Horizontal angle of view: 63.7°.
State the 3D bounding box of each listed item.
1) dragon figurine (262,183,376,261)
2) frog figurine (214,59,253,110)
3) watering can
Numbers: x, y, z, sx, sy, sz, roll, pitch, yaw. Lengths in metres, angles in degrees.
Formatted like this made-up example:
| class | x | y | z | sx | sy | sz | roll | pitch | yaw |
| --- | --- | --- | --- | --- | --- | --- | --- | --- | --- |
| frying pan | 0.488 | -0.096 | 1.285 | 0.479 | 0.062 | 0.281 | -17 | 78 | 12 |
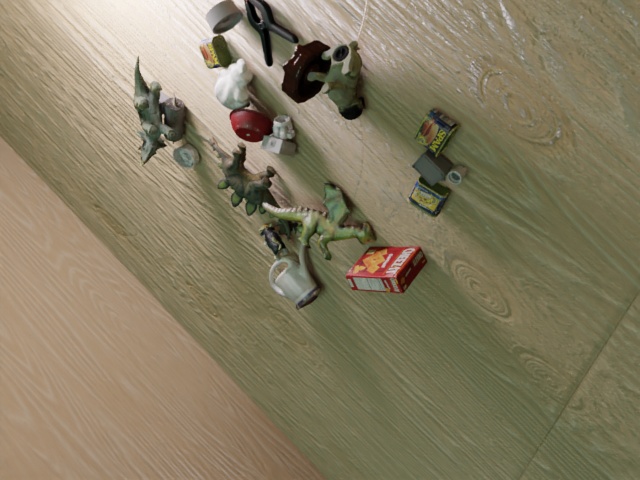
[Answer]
| class | x | y | z | sx | sy | sz | roll | pitch | yaw |
| --- | --- | --- | --- | --- | --- | --- | --- | --- | --- |
| dragon figurine | 0.005 | -0.089 | 1.771 | 0.412 | 0.239 | 0.124 | 35 | 23 | 7 |
| frog figurine | -0.276 | -0.505 | 1.679 | 0.124 | 0.138 | 0.157 | -22 | -10 | -24 |
| watering can | -0.084 | 0.148 | 2.071 | 0.106 | 0.225 | 0.341 | -38 | -6 | -46 |
